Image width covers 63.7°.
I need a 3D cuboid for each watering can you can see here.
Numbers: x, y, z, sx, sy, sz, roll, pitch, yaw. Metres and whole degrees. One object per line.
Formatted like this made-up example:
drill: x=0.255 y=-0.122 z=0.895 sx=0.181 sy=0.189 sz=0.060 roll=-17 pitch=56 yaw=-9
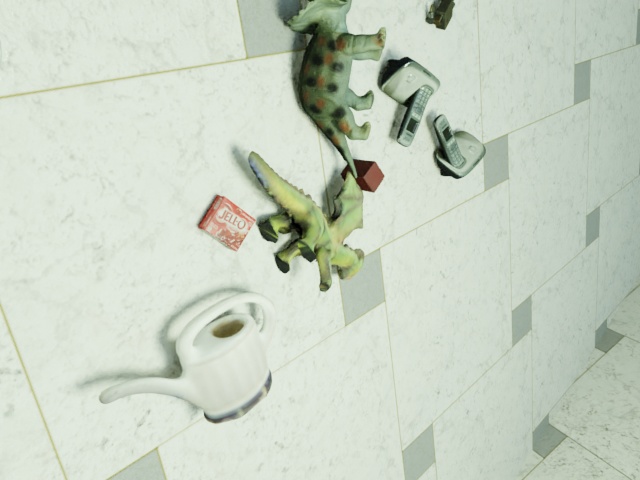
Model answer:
watering can: x=-0.206 y=0.240 z=0.935 sx=0.352 sy=0.104 sz=0.220 roll=-33 pitch=121 yaw=-35

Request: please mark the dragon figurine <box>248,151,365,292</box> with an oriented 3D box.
dragon figurine: x=0.003 y=-0.054 z=1.082 sx=0.247 sy=0.122 sz=0.402 roll=-45 pitch=129 yaw=-36
